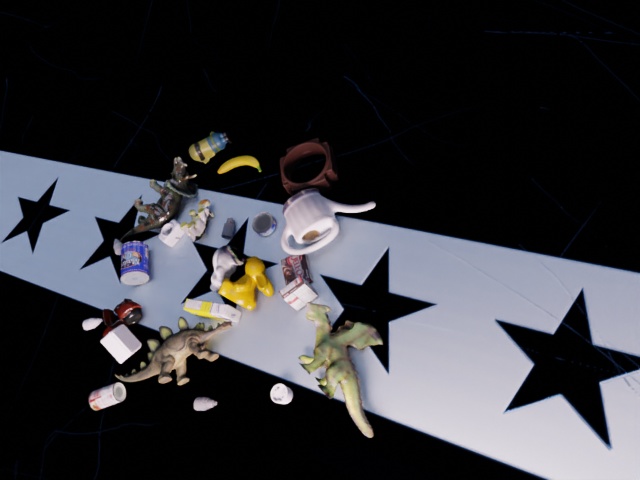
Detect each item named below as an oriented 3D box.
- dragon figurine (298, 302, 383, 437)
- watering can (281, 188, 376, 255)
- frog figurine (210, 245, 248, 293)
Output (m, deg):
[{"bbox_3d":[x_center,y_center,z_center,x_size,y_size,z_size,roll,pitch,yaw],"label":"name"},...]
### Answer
[{"bbox_3d":[0.081,0.345,1.523,0.244,0.120,0.415,-43,64,-11],"label":"dragon figurine"},{"bbox_3d":[0.005,-0.089,1.768,0.347,0.102,0.229,-32,56,4],"label":"watering can"},{"bbox_3d":[-0.344,0.100,1.816,0.158,0.121,0.139,-45,20,9],"label":"frog figurine"}]
